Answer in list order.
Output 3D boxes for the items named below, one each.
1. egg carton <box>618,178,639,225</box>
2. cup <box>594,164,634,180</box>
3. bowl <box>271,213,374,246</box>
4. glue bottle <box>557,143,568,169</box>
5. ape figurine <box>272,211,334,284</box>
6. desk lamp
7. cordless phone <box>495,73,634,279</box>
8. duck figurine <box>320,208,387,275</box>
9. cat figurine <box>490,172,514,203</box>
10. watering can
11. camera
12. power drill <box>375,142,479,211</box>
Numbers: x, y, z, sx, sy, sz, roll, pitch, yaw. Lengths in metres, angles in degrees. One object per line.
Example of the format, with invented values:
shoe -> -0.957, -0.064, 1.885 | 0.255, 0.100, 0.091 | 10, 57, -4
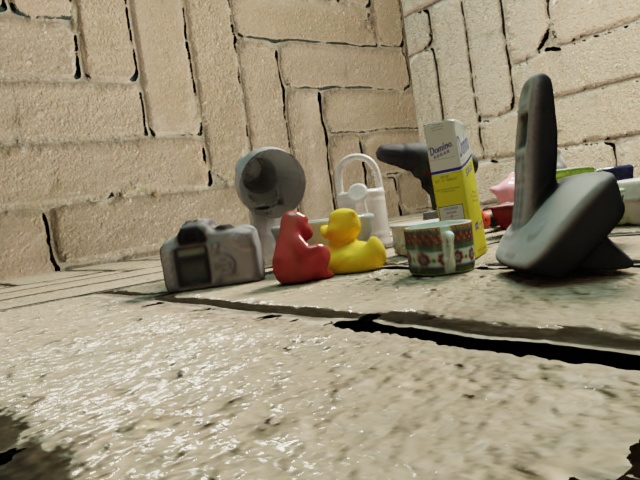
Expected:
egg carton -> 0.498, -0.061, 0.857 | 0.107, 0.069, 0.150 | -9, 3, -23
cup -> 0.551, -0.092, 1.098 | 0.091, 0.095, 0.118 | -7, 3, 20
bowl -> 0.008, 0.003, 0.911 | 0.167, 0.075, 0.167 | -8, 3, 1
glue bottle -> 0.456, -0.118, 1.099 | 0.037, 0.173, 0.078 | -5, 4, 43
ape figurine -> -0.028, 0.008, 0.731 | 0.076, 0.092, 0.077 | -9, 3, -22
desk lamp -> -0.103, -0.057, 1.042 | 0.118, 0.213, 0.202 | -9, 3, -21
cordless phone -> 0.203, -0.062, 0.511 | 0.094, 0.185, 0.147 | -8, 3, 2
duck figurine -> 0.039, 0.000, 0.773 | 0.078, 0.086, 0.104 | -11, 4, -44
cat figurine -> 0.465, -0.102, 1.329 | 0.127, 0.118, 0.067 | -7, 3, 25
watering can -> 0.085, -0.079, 1.158 | 0.101, 0.194, 0.172 | -9, 3, -14
camera -> -0.155, 0.015, 0.868 | 0.143, 0.101, 0.137 | -8, 3, 2
power drill -> 0.237, -0.111, 1.231 | 0.230, 0.208, 0.075 | -9, 3, -18
